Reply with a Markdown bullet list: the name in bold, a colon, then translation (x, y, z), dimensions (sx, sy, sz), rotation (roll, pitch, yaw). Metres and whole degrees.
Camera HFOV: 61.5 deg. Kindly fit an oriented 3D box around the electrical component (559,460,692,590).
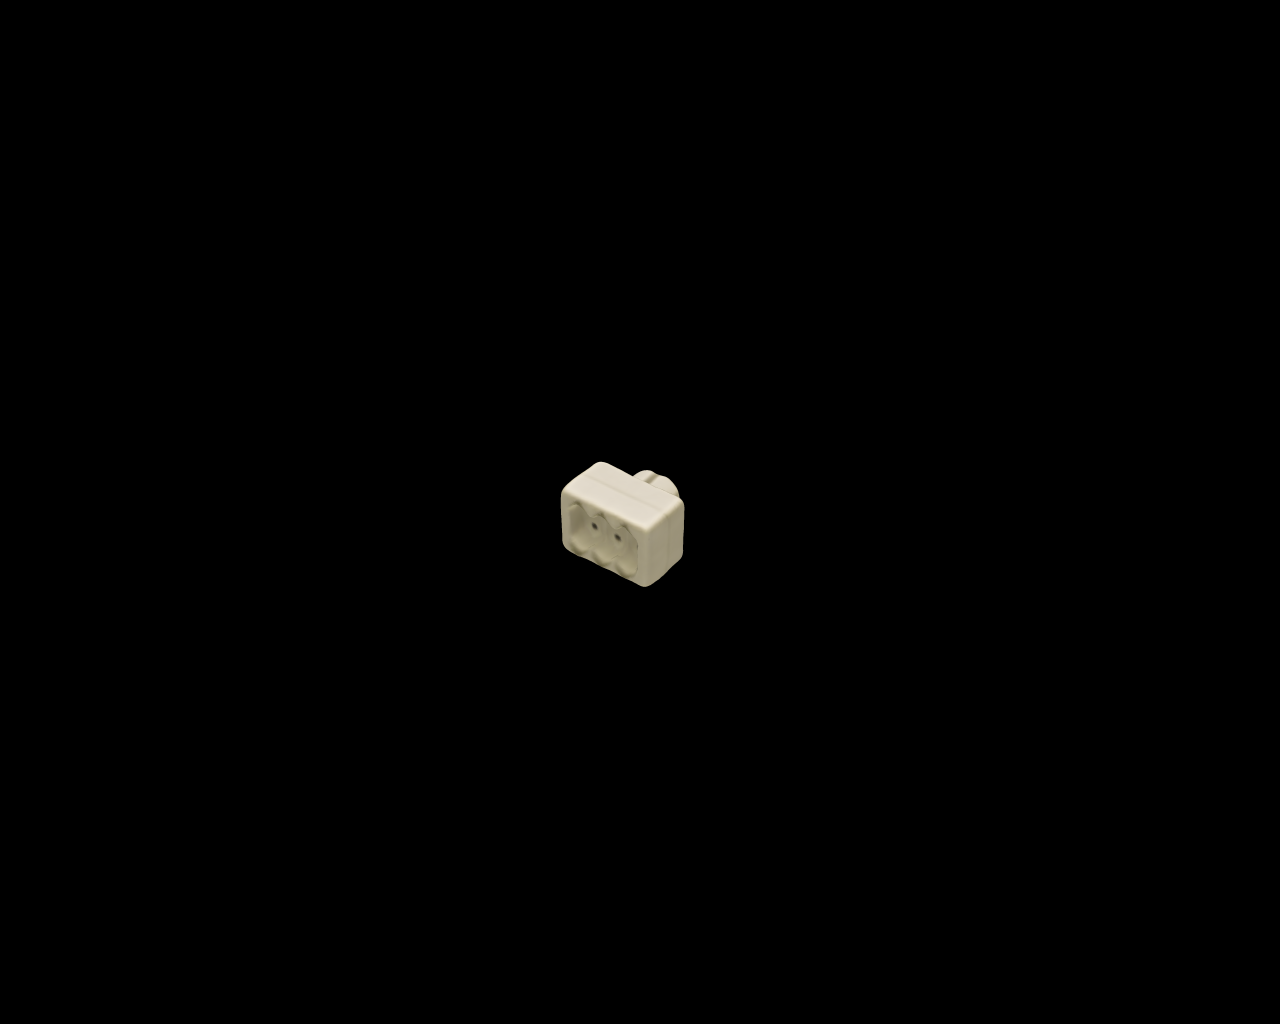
- **electrical component**: translation (0.001, -0.003, 0.650), dimensions (0.066, 0.047, 0.077), rotation (26, 46, 28)
